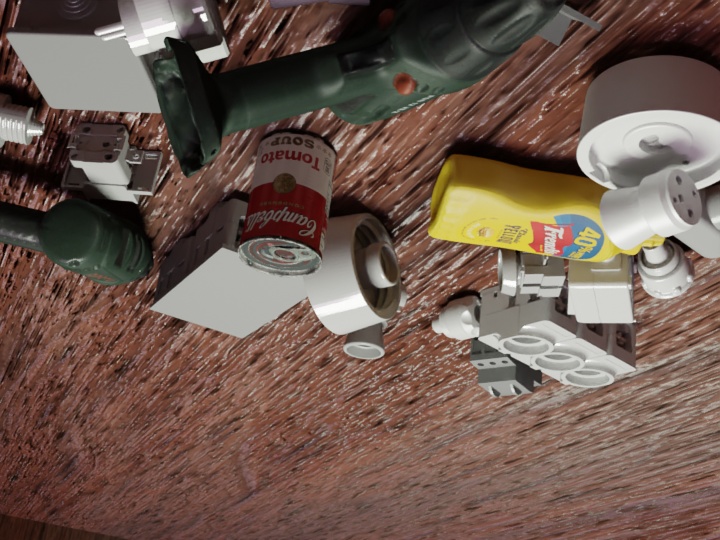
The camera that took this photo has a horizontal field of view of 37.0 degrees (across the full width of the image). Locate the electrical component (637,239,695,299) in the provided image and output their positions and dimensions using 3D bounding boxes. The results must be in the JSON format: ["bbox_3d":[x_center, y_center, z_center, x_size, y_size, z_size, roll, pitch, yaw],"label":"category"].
[{"bbox_3d":[0.266,-0.008,0.950,0.048,0.048,0.062,-8,144,29],"label":"electrical component"}]

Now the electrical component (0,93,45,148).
[{"bbox_3d":[-0.296,-0.122,0.867,0.081,0.043,0.043,11,154,-8],"label":"electrical component"}]

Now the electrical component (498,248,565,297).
[{"bbox_3d":[0.157,0.000,0.994,0.055,0.048,0.066,-1,154,1],"label":"electrical component"}]

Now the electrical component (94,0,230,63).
[{"bbox_3d":[-0.127,-0.156,0.668,0.074,0.052,0.138,-15,-177,-1],"label":"electrical component"}]

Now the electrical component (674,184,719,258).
[{"bbox_3d":[0.283,-0.048,0.860,0.077,0.043,0.079,27,148,-36],"label":"electrical component"}]

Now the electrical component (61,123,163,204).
[{"bbox_3d":[-0.214,-0.091,0.911,0.081,0.042,0.063,3,151,8],"label":"electrical component"}]

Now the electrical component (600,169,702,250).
[{"bbox_3d":[0.202,-0.042,0.747,0.045,0.045,0.055,26,149,-34],"label":"electrical component"}]

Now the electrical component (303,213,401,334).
[{"bbox_3d":[0.000,0.000,0.972,0.060,0.108,0.108,-13,148,26],"label":"electrical component"}]

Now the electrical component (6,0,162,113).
[{"bbox_3d":[-0.187,-0.156,0.757,0.100,0.048,0.099,4,154,8],"label":"electrical component"}]

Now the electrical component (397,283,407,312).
[{"bbox_3d":[0.019,0.024,1.090,0.046,0.040,0.040,17,154,-32],"label":"electrical component"}]

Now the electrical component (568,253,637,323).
[{"bbox_3d":[0.214,0.002,0.962,0.061,0.061,0.096,-1,153,17],"label":"electrical component"}]

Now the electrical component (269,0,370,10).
[{"bbox_3d":[-0.022,-0.183,0.668,0.065,0.044,0.044,2,155,0],"label":"electrical component"}]

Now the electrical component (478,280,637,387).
[{"bbox_3d":[0.203,0.066,1.099,0.150,0.061,0.089,27,148,-35],"label":"electrical component"}]

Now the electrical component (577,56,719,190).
[{"bbox_3d":[0.206,-0.104,0.744,0.108,0.060,0.108,6,155,3],"label":"electrical component"}]

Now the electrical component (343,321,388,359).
[{"bbox_3d":[0.007,0.062,1.153,0.045,0.055,0.045,6,154,3],"label":"electrical component"}]

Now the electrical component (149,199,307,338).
[{"bbox_3d":[-0.119,-0.001,1.051,0.105,0.060,0.186,20,152,-24],"label":"electrical component"}]

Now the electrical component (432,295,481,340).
[{"bbox_3d":[0.103,0.052,1.119,0.043,0.043,0.062,27,150,-35],"label":"electrical component"}]
